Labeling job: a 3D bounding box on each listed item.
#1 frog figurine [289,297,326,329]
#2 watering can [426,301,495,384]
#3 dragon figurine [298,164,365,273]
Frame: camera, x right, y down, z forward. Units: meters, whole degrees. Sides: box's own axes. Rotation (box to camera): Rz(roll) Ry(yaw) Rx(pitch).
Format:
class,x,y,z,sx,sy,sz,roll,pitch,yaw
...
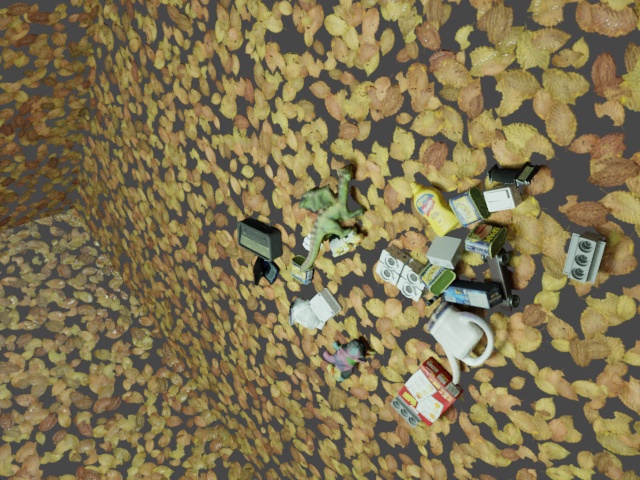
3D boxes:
class,x,y,z,sx,sy,sz,roll,pitch,yaw
frog figurine,-0.050,0.315,2.213,0.159,0.124,0.135,6,109,4
watering can,0.445,0.337,1.709,0.227,0.105,0.339,43,142,23
dragon figurine,0.005,-0.091,1.807,0.239,0.413,0.123,45,170,-38
